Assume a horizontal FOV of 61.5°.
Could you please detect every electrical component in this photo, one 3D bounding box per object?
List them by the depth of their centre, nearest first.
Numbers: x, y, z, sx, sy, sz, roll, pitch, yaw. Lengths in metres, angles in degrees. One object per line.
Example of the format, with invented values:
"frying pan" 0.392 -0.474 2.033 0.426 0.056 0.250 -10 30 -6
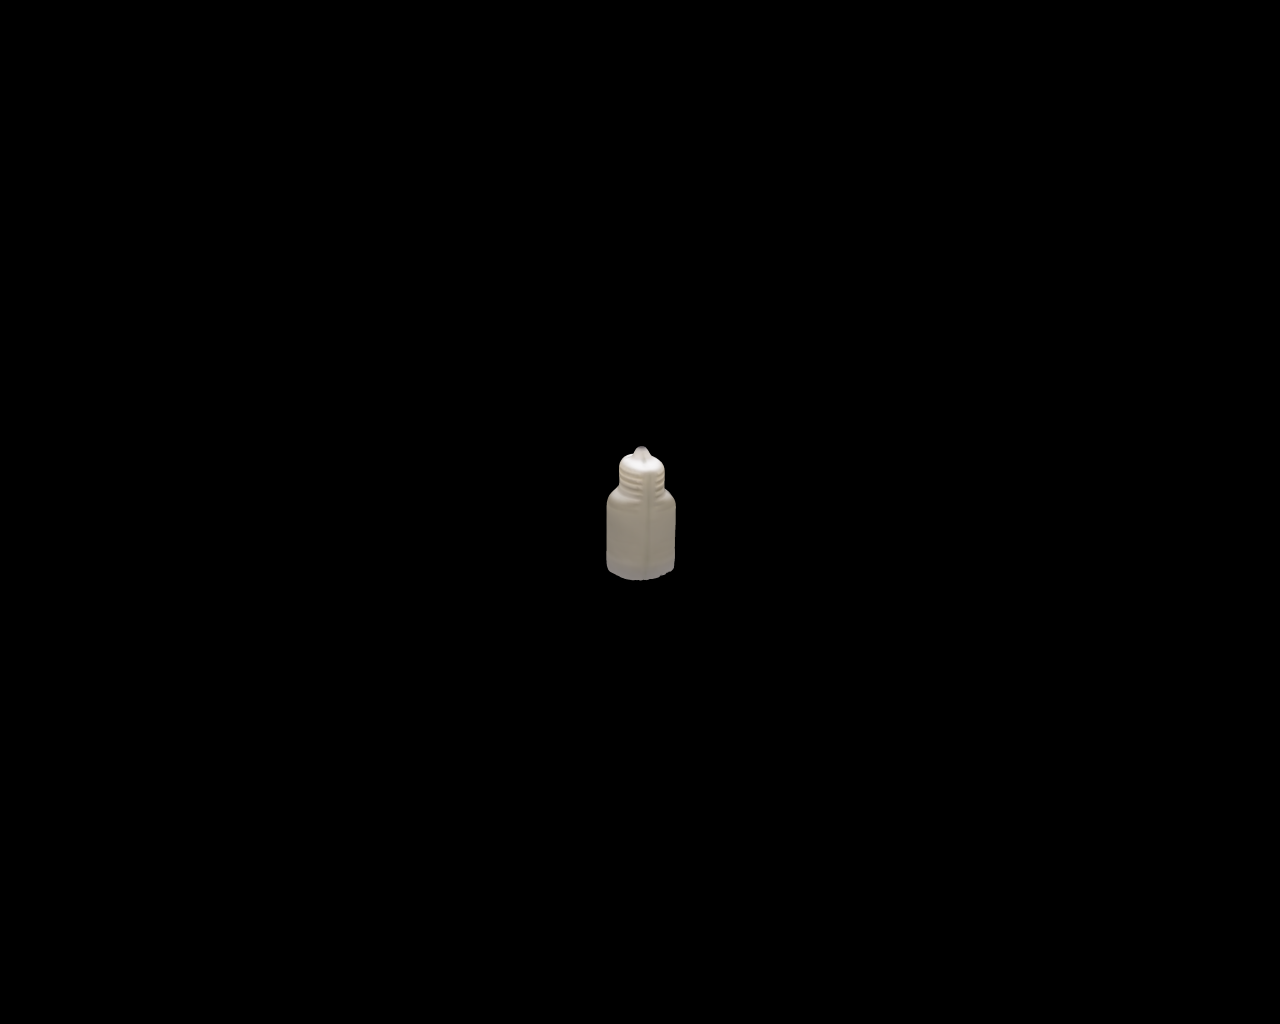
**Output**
"electrical component" 0.001 -0.003 0.650 0.043 0.080 0.043 0 19 0
